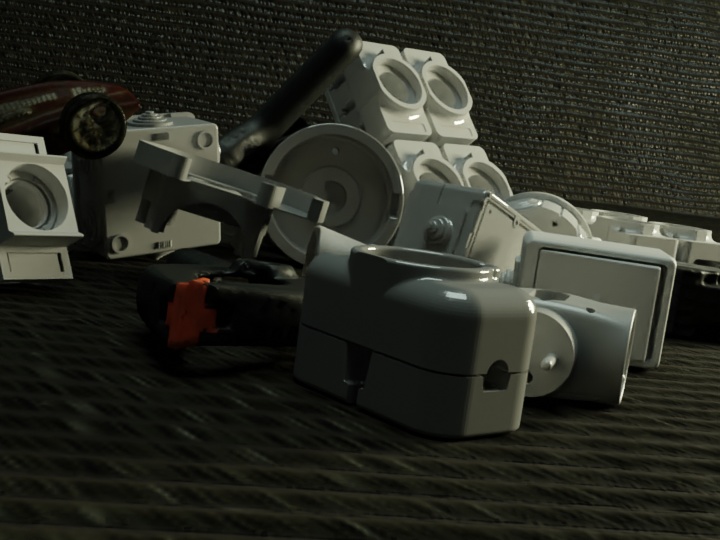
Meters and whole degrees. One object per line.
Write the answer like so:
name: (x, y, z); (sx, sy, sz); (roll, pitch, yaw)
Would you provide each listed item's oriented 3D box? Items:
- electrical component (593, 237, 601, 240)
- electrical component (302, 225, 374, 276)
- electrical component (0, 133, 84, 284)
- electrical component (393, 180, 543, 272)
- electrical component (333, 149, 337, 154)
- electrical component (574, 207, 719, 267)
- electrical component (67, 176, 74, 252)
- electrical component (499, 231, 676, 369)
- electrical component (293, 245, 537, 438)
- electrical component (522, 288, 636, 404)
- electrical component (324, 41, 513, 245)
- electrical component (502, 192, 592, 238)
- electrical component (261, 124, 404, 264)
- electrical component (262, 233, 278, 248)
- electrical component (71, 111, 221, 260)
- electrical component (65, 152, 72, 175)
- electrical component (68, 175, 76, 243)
electrical component: (0.168, -0.001, 0.827); (0.077, 0.047, 0.066); (13, 9, 37)
electrical component: (0.000, 0.000, 0.668); (0.065, 0.044, 0.044); (11, 7, -11)
electrical component: (-0.185, -0.028, 0.565); (0.064, 0.081, 0.042); (-23, -15, 36)
electrical component: (0.058, -0.012, 0.637); (0.061, 0.061, 0.096); (14, -9, 39)
electrical component: (0.000, -0.076, 0.943); (0.078, 0.057, 0.058); (26, -8, 13)
electrical component: (0.237, -0.019, 0.987); (0.105, 0.060, 0.186); (5, 8, -21)
electrical component: (-0.240, -0.039, 0.714); (0.099, 0.064, 0.099); (2, -5, 0)
electrical component: (0.120, 0.015, 0.593); (0.096, 0.061, 0.061); (9, 7, 7)
electrical component: (0.021, 0.024, 0.428); (0.054, 0.059, 0.095); (1, 10, -41)
electrical component: (0.078, 0.034, 0.472); (0.077, 0.043, 0.079); (10, 7, 17)
electrical component: (0.051, -0.096, 0.890); (0.105, 0.186, 0.060); (-1, -27, -41)
electrical component: (0.114, -0.010, 0.712); (0.080, 0.080, 0.051); (9, 13, 11)
electrical component: (-0.025, -0.055, 0.819); (0.108, 0.108, 0.060); (7, 1, -9)
electrical component: (-0.052, -0.041, 0.879); (0.055, 0.055, 0.047); (1, 13, -42)
electrical component: (-0.141, -0.057, 0.718); (0.100, 0.099, 0.048); (-10, 19, -33)
electrical component: (-0.262, -0.096, 0.838); (0.150, 0.061, 0.089); (-6, -8, -20)
electrical component: (-0.202, -0.048, 0.793); (0.076, 0.047, 0.083); (9, 7, 8)
